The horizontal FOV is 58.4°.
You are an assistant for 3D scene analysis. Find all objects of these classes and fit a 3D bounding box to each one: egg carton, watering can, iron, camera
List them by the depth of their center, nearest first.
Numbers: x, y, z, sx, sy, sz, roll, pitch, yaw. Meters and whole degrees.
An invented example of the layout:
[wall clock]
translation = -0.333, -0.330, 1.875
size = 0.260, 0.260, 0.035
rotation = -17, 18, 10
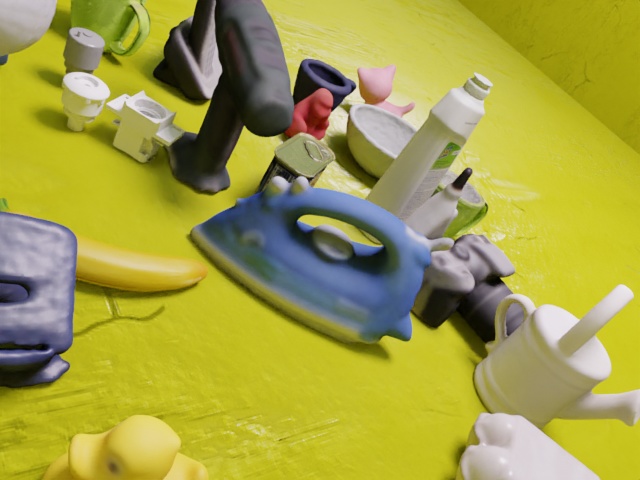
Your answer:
[egg carton]
translation = 0.198, 0.237, 0.536
size = 0.150, 0.069, 0.107
rotation = 38, 33, 6
[iron]
translation = 0.006, 0.002, 0.602
size = 0.259, 0.141, 0.118
rotation = 26, 34, -13
[watering can]
translation = 0.274, 0.125, 0.629
size = 0.173, 0.194, 0.101
rotation = 38, 33, 6
[camera]
translation = 0.199, 0.067, 0.725
size = 0.144, 0.100, 0.136
rotation = -8, 52, -46

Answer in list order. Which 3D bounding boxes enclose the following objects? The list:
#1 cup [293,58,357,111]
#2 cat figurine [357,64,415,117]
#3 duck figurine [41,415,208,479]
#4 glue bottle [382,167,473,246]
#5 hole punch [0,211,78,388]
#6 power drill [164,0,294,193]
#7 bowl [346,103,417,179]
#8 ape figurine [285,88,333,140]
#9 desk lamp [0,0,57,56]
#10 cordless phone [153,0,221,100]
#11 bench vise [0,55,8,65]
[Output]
[cup]
translation = 0.000, -0.233, 0.942
size = 0.118, 0.095, 0.091
rotation = -5, 49, -44
[cat figurine]
translation = 0.115, -0.264, 1.060
size = 0.128, 0.117, 0.067
rotation = 34, 33, 0
[duck figurine]
translation = -0.116, 0.146, 0.363
size = 0.105, 0.086, 0.077
rotation = 15, 37, -26
[glue bottle]
translation = 0.138, -0.023, 0.721
size = 0.078, 0.173, 0.037
rotation = -8, 51, -46
[hole punch]
translation = -0.225, 0.041, 0.397
size = 0.109, 0.091, 0.101
rotation = 7, 41, -35
[power drill]
translation = -0.109, -0.171, 0.662
size = 0.076, 0.208, 0.229
rotation = 5, 43, -37
[bowl]
translation = 0.106, -0.146, 0.941
size = 0.168, 0.074, 0.167
rotation = 23, 34, -17
[ape figurine]
translation = -0.012, -0.190, 0.878
size = 0.078, 0.092, 0.076
rotation = 2, 44, -39
[desk lamp]
translation = -0.309, -0.147, 0.452
size = 0.118, 0.213, 0.203
rotation = 23, 34, -16
[cordless phone]
translation = -0.153, -0.305, 0.817
size = 0.094, 0.185, 0.147
rotation = 26, 34, -11
[bench vise]
translation = -0.362, -0.316, 0.617
size = 0.207, 0.219, 0.122
rotation = 43, 34, 14
